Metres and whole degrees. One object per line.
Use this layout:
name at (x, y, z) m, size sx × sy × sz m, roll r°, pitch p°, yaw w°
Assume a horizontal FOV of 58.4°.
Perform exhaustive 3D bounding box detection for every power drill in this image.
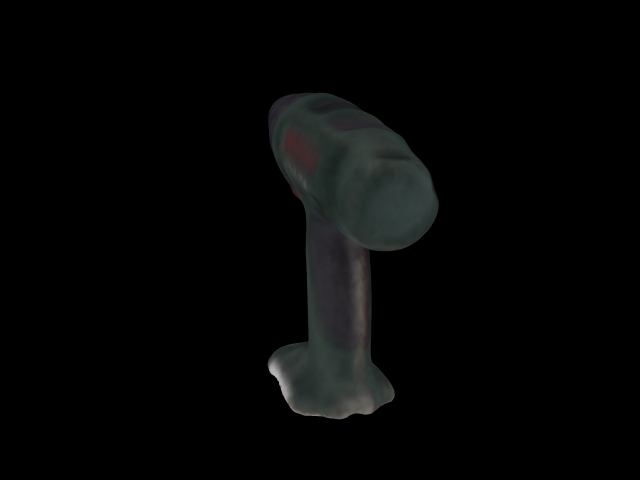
power drill at (0.004, 0.001, 0.400) m, size 0.076 × 0.208 × 0.229 m, roll -4°, pitch 12°, yaw -19°
